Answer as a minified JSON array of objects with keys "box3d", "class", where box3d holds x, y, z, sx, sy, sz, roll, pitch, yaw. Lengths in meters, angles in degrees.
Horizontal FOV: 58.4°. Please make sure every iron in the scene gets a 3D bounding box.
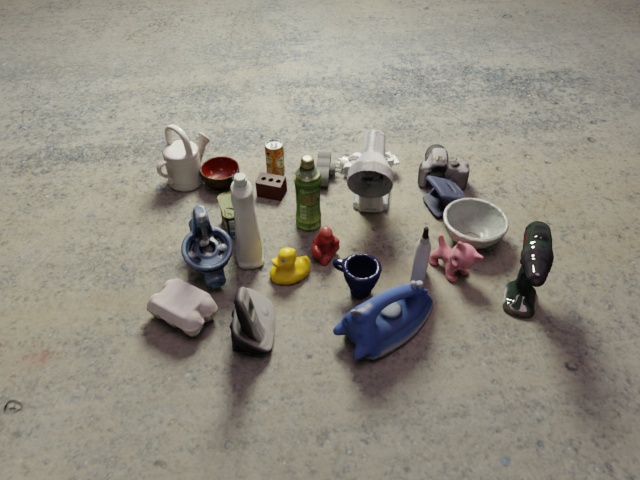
[{"box3d":[0.159,0.151,1.262,0.259,0.141,0.118,-26,50,-24],"class":"iron"}]

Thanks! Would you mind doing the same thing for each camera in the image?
[{"box3d":[0.359,-0.225,1.671,0.143,0.101,0.137,4,45,4],"class":"camera"}]

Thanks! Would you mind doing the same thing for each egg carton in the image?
[{"box3d":[-0.313,0.153,1.308,0.150,0.069,0.107,22,49,20],"class":"egg carton"}]

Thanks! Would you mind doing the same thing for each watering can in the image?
[{"box3d":[-0.388,-0.246,1.619,0.100,0.194,0.173,14,47,14],"class":"watering can"}]

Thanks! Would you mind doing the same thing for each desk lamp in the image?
[{"box3d":[0.137,-0.174,1.537,0.118,0.214,0.203,5,45,5],"class":"desk lamp"}]

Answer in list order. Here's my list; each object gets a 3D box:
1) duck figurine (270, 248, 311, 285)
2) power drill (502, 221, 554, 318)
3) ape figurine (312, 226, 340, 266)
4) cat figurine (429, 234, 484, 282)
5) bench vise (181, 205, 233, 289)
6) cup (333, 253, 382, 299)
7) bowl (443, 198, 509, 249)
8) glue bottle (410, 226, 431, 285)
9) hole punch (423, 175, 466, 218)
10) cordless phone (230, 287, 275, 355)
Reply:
[{"box3d":[-0.074,0.054,1.397,0.105,0.086,0.077,-17,47,-17],"class":"duck figurine"},{"box3d":[0.475,0.075,1.293,0.075,0.208,0.230,13,46,13],"class":"power drill"},{"box3d":[0.013,0.005,1.443,0.078,0.092,0.076,-13,46,-13],"class":"ape figurine"},{"box3d":[0.331,0.035,1.397,0.067,0.118,0.127,-27,51,-25],"class":"cat figurine"},{"box3d":[-0.290,-0.014,1.369,0.122,0.220,0.206,-29,52,-26],"class":"bench vise"},{"box3d":[0.084,0.090,1.356,0.117,0.095,0.092,15,47,14],"class":"cup"},{"box3d":[0.400,-0.030,1.494,0.167,0.075,0.167,0,45,0],"class":"bowl"},{"box3d":[0.243,0.032,1.360,0.037,0.173,0.078,9,45,9],"class":"glue bottle"},{"box3d":[0.347,-0.130,1.582,0.101,0.091,0.108,-15,47,-14],"class":"hole punch"},{"box3d":[-0.149,0.146,1.234,0.094,0.185,0.147,-2,45,-2],"class":"cordless phone"}]
